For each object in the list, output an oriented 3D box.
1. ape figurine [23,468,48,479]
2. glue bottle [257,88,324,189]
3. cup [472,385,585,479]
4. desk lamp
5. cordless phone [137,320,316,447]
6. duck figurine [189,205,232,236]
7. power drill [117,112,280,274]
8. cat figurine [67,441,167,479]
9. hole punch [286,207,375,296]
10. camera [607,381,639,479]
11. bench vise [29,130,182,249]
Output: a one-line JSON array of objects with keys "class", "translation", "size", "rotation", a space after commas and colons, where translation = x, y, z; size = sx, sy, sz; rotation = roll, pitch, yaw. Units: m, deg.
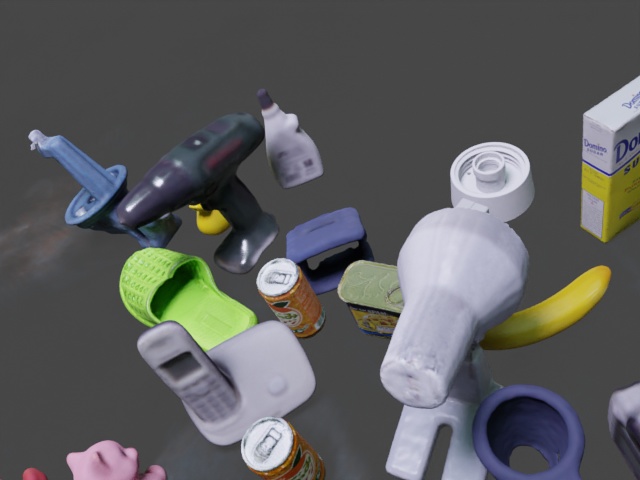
[{"class": "ape figurine", "translation": [-0.357, 0.298, 0.651], "size": [0.078, 0.092, 0.076], "rotation": [-30, 48, -4]}, {"class": "glue bottle", "translation": [-0.053, -0.151, 0.840], "size": [0.078, 0.173, 0.037], "rotation": [-20, 48, 6]}, {"class": "cup", "translation": [0.195, 0.198, 0.509], "size": [0.092, 0.095, 0.117], "rotation": [-35, 48, -8]}, {"class": "desk lamp", "translation": [0.121, 0.106, 0.533], "size": [0.117, 0.214, 0.203], "rotation": [7, 56, 27]}, {"class": "cordless phone", "translation": [-0.097, 0.132, 0.619], "size": [0.147, 0.185, 0.094], "rotation": [-31, 48, -4]}, {"class": "duck figurine", "translation": [-0.166, -0.071, 0.879], "size": [0.077, 0.086, 0.104], "rotation": [5, 55, 25]}, {"class": "power drill", "translation": [-0.141, -0.050, 0.769], "size": [0.075, 0.209, 0.230], "rotation": [18, 61, 32]}, {"class": "cat figurine", "translation": [-0.208, 0.264, 0.601], "size": [0.067, 0.118, 0.127], "rotation": [-43, 50, -14]}, {"class": "hole punch", "translation": [0.007, 0.003, 0.746], "size": [0.108, 0.091, 0.101], "rotation": [-22, 48, 4]}, {"class": "camera", "translation": [0.334, 0.171, 0.472], "size": [0.137, 0.101, 0.143], "rotation": [-23, 48, 3]}, {"class": "bench vise", "translation": [-0.315, -0.083, 0.858], "size": [0.207, 0.220, 0.121], "rotation": [-5, 51, 19]}]
